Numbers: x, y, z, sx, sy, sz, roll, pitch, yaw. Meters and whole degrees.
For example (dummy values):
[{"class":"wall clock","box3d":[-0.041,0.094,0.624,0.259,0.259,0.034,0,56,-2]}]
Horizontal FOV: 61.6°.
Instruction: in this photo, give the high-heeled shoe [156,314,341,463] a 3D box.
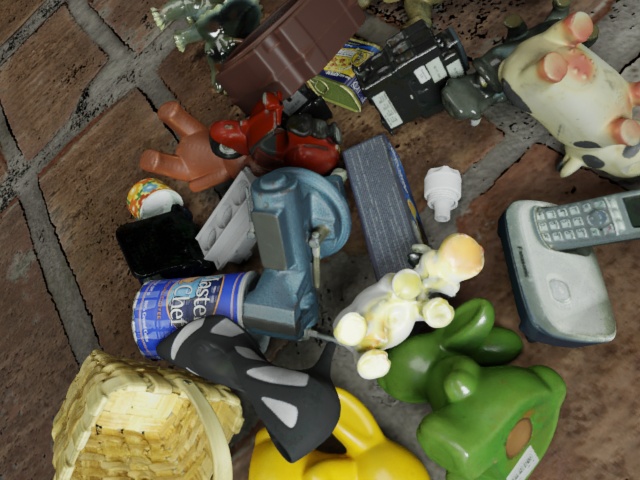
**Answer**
[{"class":"high-heeled shoe","box3d":[-0.090,0.148,0.527,0.249,0.086,0.145,-7,28,25]}]

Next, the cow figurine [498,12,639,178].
[{"class":"cow figurine","box3d":[0.259,-0.125,0.534,0.085,0.195,0.127,-60,18,-4]}]

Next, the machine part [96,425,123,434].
[{"class":"machine part","box3d":[-0.301,0.249,0.728,0.139,0.039,0.084,-23,47,19]}]

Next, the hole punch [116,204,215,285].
[{"class":"hole punch","box3d":[-0.222,0.027,0.784,0.116,0.092,0.142,-20,48,-22]}]

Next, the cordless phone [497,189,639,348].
[{"class":"cordless phone","box3d":[0.272,0.021,0.505,0.184,0.088,0.146,-13,58,18]}]

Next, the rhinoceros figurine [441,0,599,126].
[{"class":"rhinoceros figurine","box3d":[0.232,-0.210,0.638,0.190,0.112,0.073,-32,81,-5]}]

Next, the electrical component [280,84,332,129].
[{"class":"electrical component","box3d":[-0.042,-0.209,0.827,0.075,0.047,0.119,-39,54,4]}]

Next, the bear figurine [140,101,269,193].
[{"class":"bear figurine","box3d":[-0.149,-0.126,0.793,0.196,0.131,0.120,13,81,40]}]

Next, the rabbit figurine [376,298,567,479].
[{"class":"rabbit figurine","box3d":[0.125,0.131,0.508,0.159,0.121,0.170,-52,37,-10]}]

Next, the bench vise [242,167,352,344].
[{"class":"bench vise","box3d":[-0.011,-0.002,0.639,0.129,0.223,0.241,-4,32,27]}]

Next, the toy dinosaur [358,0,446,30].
[{"class":"toy dinosaur","box3d":[0.155,-0.398,0.787,0.472,0.105,0.198,27,76,32]}]

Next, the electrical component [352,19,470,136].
[{"class":"electrical component","box3d":[0.123,-0.209,0.691,0.134,0.114,0.058,-27,59,15]}]

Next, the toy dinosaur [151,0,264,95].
[{"class":"toy dinosaur","box3d":[-0.191,-0.457,1.008,0.192,0.131,0.405,-9,55,11]}]

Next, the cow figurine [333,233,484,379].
[{"class":"cow figurine","box3d":[0.087,0.058,0.541,0.167,0.098,0.068,-38,94,-3]}]

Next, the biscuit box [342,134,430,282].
[{"class":"biscuit box","box3d":[0.084,-0.034,0.652,0.063,0.059,0.203,-23,56,18]}]

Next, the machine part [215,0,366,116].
[{"class":"machine part","box3d":[-0.047,-0.286,0.786,0.202,0.087,0.201,0,47,55]}]

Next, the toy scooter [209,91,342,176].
[{"class":"toy scooter","box3d":[-0.044,-0.137,0.691,0.135,0.184,0.075,138,135,-59]}]

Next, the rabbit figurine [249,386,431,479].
[{"class":"rabbit figurine","box3d":[0.023,0.235,0.526,0.173,0.121,0.162,-8,51,10]}]
